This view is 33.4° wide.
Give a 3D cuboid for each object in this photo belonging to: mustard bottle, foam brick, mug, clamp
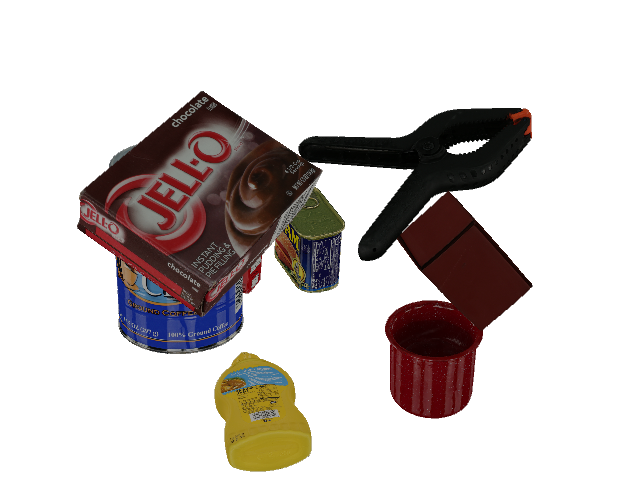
[{"bbox_3d":[-0.075,0.191,1.261,0.096,0.058,0.192,-9,29,-10],"label":"mustard bottle"},{"bbox_3d":[0.103,0.015,0.759,0.078,0.051,0.053,44,8,-31],"label":"foam brick"},{"bbox_3d":[0.117,0.113,1.044,0.093,0.081,0.117,26,42,35],"label":"mug"},{"bbox_3d":[0.097,-0.063,0.957,0.210,0.164,0.036,-16,-44,-3],"label":"clamp"}]

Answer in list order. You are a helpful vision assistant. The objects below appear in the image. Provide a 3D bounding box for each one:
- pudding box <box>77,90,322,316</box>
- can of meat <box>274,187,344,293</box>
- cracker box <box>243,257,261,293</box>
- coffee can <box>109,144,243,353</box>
[{"bbox_3d":[-0.067,-0.023,0.603,0.090,0.039,0.113,35,49,9],"label":"pudding box"},{"bbox_3d":[-0.015,-0.001,1.217,0.057,0.084,0.102,-13,39,-21],"label":"can of meat"},{"bbox_3d":[-0.165,-0.041,1.513,0.164,0.214,0.072,9,23,10],"label":"cracker box"},{"bbox_3d":[-0.111,0.003,0.841,0.103,0.140,0.103,2,26,-1],"label":"coffee can"}]
